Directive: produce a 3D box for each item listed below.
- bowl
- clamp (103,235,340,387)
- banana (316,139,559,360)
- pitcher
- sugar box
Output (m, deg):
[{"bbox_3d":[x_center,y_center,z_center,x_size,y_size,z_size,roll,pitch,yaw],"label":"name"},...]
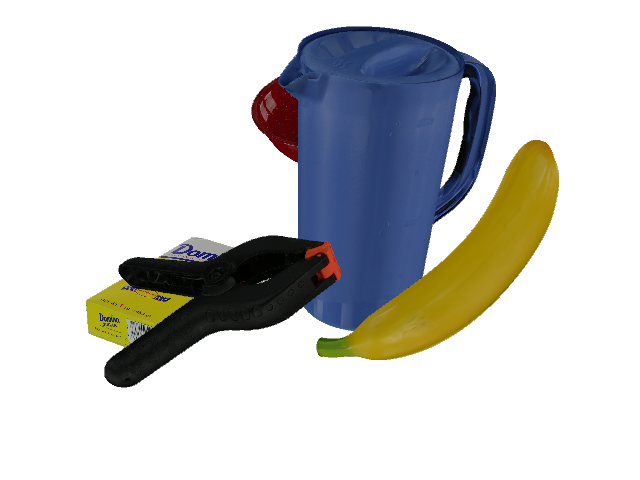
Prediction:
[{"bbox_3d":[0.010,-0.122,1.115,0.162,0.055,0.162,-4,40,3],"label":"bowl"},{"bbox_3d":[-0.072,0.044,0.732,0.172,0.120,0.039,-13,-45,17],"label":"clamp"},{"bbox_3d":[0.085,0.008,0.615,0.197,0.037,0.070,-40,46,-19],"label":"banana"},{"bbox_3d":[0.051,-0.050,0.901,0.149,0.243,0.144,15,32,18],"label":"pitcher"},{"bbox_3d":[-0.147,0.053,1.097,0.093,0.048,0.175,16,32,26],"label":"sugar box"}]
